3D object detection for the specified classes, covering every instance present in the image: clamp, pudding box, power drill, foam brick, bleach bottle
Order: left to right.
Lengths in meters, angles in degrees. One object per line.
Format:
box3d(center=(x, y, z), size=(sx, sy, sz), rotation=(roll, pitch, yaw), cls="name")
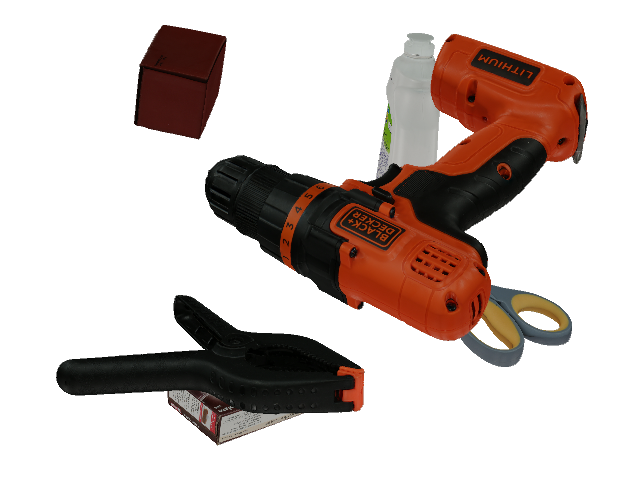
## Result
box3d(center=(-0.106, -0.122, 0.813), size=(0.053, 0.051, 0.078), rotation=(12, 35, 0), cls="foam brick")
box3d(center=(-0.063, 0.086, 0.787), size=(0.210, 0.036, 0.164), rotation=(6, 20, 17), cls="clamp")
box3d(center=(-0.081, 0.151, 1.053), size=(0.113, 0.039, 0.090), rotation=(-16, 30, -37), cls="pudding box")
box3d(center=(0.050, -0.042, 0.614), size=(0.185, 0.057, 0.187), rotation=(28, 59, 29), cls="power drill")
box3d(center=(0.094, -0.093, 1.141), size=(0.068, 0.251, 0.102), rotation=(1, 26, -8), cls="bleach bottle")

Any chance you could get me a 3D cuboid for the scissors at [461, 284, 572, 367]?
box3d(center=(0.130, 0.032, 0.846), size=(0.096, 0.016, 0.202), rotation=(-1, 32, -11), cls="scissors")
